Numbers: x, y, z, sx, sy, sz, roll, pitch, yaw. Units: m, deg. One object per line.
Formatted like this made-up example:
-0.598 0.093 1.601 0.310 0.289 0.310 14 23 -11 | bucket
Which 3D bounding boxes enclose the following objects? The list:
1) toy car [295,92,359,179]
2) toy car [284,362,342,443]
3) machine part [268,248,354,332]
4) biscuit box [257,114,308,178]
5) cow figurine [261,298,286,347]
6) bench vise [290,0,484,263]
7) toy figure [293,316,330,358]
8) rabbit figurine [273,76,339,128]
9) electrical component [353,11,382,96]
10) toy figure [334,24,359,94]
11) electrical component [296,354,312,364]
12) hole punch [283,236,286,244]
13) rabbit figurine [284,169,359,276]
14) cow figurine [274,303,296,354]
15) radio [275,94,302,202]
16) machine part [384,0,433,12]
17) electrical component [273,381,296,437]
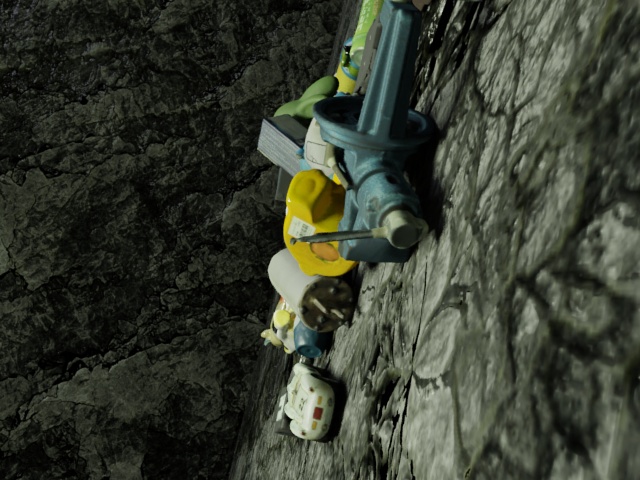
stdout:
0.030 -0.143 0.756 0.161 0.109 0.103 -69 -20 -6 | toy car
-0.015 0.205 0.698 0.202 0.056 0.073 145 139 -80 | toy car
-0.017 0.064 0.750 0.243 0.079 0.079 -148 72 -69 | machine part
-0.016 -0.129 0.881 0.059 0.203 0.062 -22 -36 -39 | biscuit box
-0.069 0.180 1.142 0.195 0.085 0.127 158 132 -82 | cow figurine
0.055 -0.105 0.487 0.224 0.129 0.240 -84 3 -60 | bench vise
-0.004 0.105 0.838 0.064 0.057 0.154 -31 35 39 | toy figure
-0.001 -0.203 0.962 0.159 0.170 0.121 110 171 -49 | rabbit figurine
0.092 -0.266 0.800 0.134 0.058 0.115 142 143 -79 | electrical component
0.069 -0.319 1.020 0.180 0.082 0.089 120 165 -60 | toy figure
-0.023 0.195 0.956 0.094 0.021 0.063 148 136 -82 | electrical component
-0.026 -0.039 1.215 0.142 0.092 0.115 -82 12 -70 | hole punch
0.037 -0.039 0.668 0.162 0.122 0.173 97 -163 -55 | rabbit figurine
-0.027 0.111 0.938 0.098 0.068 0.167 92 -166 -48 | cow figurine
-0.049 -0.201 1.230 0.131 0.073 0.229 -85 6 -50 | radio
0.135 -0.384 0.688 0.179 0.056 0.179 -166 89 -82 | machine part
-0.043 0.269 0.840 0.119 0.048 0.075 114 168 -60 | electrical component
